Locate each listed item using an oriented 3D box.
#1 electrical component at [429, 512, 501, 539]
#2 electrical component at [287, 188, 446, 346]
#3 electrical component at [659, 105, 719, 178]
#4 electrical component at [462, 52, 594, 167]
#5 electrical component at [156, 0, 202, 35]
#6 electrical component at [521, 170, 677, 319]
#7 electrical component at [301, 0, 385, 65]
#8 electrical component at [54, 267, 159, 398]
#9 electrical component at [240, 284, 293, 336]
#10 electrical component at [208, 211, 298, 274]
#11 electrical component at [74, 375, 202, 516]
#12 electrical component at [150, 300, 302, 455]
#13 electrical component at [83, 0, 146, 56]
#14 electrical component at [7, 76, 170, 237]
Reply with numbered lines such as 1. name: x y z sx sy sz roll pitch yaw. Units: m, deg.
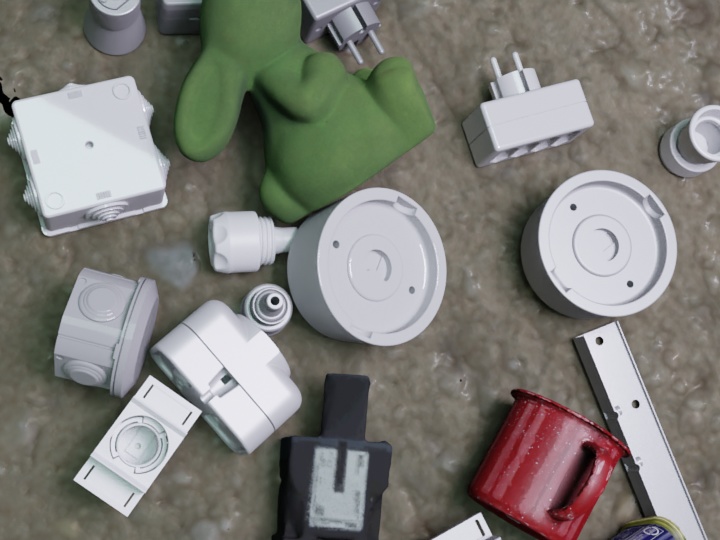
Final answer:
1. electrical component: 0.043 0.227 0.725 0.121 0.063 0.078 -25 86 -16
2. electrical component: 0.000 0.000 0.754 0.108 0.060 0.108 4 83 -34
3. electrical component: 0.266 -0.099 0.841 0.045 0.055 0.045 2 80 -11
4. electrical component: 0.121 -0.129 0.818 0.083 0.047 0.075 -16 83 -15
5. electrical component: -0.117 -0.225 0.775 0.062 0.061 0.096 -5 81 -14
6. electrical component: 0.172 -0.015 0.801 0.108 0.060 0.108 2 79 -13
7. electrical component: -0.009 -0.189 0.799 0.066 0.047 0.076 -29 87 -16
8. electrical component: -0.165 0.040 0.705 0.051 0.080 0.080 15 77 -5
9. electrical component: -0.063 0.026 0.739 0.035 0.061 0.035 2 79 -13
10. electrical component: -0.074 -0.020 0.755 0.062 0.043 0.043 -3 80 -15
11. electrical component: -0.145 0.115 0.703 0.042 0.064 0.081 36 73 -3
12. electrical component: -0.087 0.070 0.727 0.059 0.054 0.095 -42 94 -20
13. electrical component: -0.171 -0.182 0.752 0.044 0.065 0.044 2 79 -13
14. electrical component: -0.185 -0.079 0.738 0.100 0.048 0.099 -16 83 -16
